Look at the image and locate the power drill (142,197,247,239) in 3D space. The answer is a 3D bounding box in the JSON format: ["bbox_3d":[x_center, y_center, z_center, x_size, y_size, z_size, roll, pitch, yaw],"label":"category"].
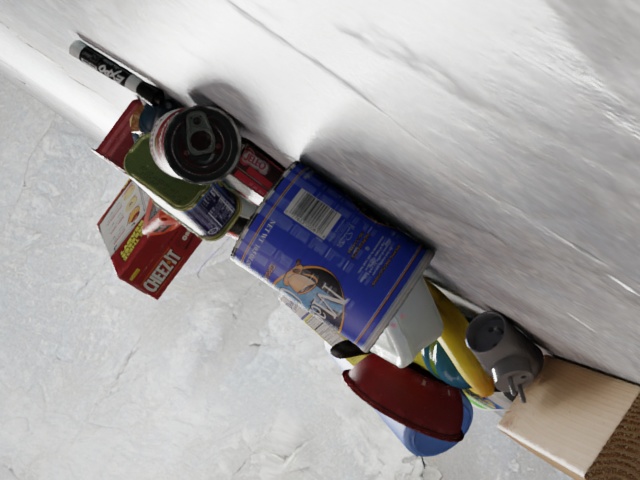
[{"bbox_3d":[-0.109,-0.014,1.258,0.187,0.057,0.185,15,160,-18],"label":"power drill"}]

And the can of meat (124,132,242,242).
[{"bbox_3d":[-0.137,-0.053,1.058,0.102,0.057,0.084,35,173,24],"label":"can of meat"}]

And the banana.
[{"bbox_3d":[0.119,0.084,1.096,0.198,0.037,0.069,42,149,51],"label":"banana"}]

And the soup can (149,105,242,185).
[{"bbox_3d":[-0.113,-0.086,0.952,0.068,0.068,0.102,35,175,-17],"label":"soup can"}]

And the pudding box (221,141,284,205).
[{"bbox_3d":[-0.069,-0.066,1.048,0.090,0.039,0.114,38,173,-30],"label":"pudding box"}]

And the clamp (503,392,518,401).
[{"bbox_3d":[0.276,0.196,1.275,0.120,0.039,0.171,3,155,23],"label":"clamp"}]

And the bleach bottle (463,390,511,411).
[{"bbox_3d":[0.230,0.189,1.454,0.102,0.068,0.251,37,173,4],"label":"bleach bottle"}]

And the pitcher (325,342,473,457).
[{"bbox_3d":[0.113,0.184,1.513,0.149,0.145,0.243,33,-169,-39],"label":"pitcher"}]

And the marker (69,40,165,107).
[{"bbox_3d":[-0.201,-0.165,1.059,0.121,0.020,0.020,32,175,22],"label":"marker"}]

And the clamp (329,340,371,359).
[{"bbox_3d":[0.100,0.104,1.371,0.209,0.036,0.164,19,-134,-24],"label":"clamp"}]

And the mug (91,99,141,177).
[{"bbox_3d":[-0.202,-0.108,1.272,0.117,0.081,0.093,34,176,12],"label":"mug"}]

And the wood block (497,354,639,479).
[{"bbox_3d":[0.250,0.175,0.954,0.090,0.091,0.206,35,175,-9],"label":"wood block"}]

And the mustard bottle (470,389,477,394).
[{"bbox_3d":[0.134,0.111,1.306,0.191,0.058,0.096,35,-168,-13],"label":"mustard bottle"}]

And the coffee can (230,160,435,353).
[{"bbox_3d":[0.010,0.014,0.897,0.140,0.103,0.103,34,176,4],"label":"coffee can"}]

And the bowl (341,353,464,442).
[{"bbox_3d":[0.108,0.172,1.251,0.162,0.055,0.162,26,-172,-4],"label":"bowl"}]

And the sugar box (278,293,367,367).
[{"bbox_3d":[0.040,0.100,1.398,0.176,0.093,0.048,41,142,1],"label":"sugar box"}]

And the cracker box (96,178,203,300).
[{"bbox_3d":[-0.214,-0.034,1.428,0.072,0.164,0.214,34,-175,-28],"label":"cracker box"}]
